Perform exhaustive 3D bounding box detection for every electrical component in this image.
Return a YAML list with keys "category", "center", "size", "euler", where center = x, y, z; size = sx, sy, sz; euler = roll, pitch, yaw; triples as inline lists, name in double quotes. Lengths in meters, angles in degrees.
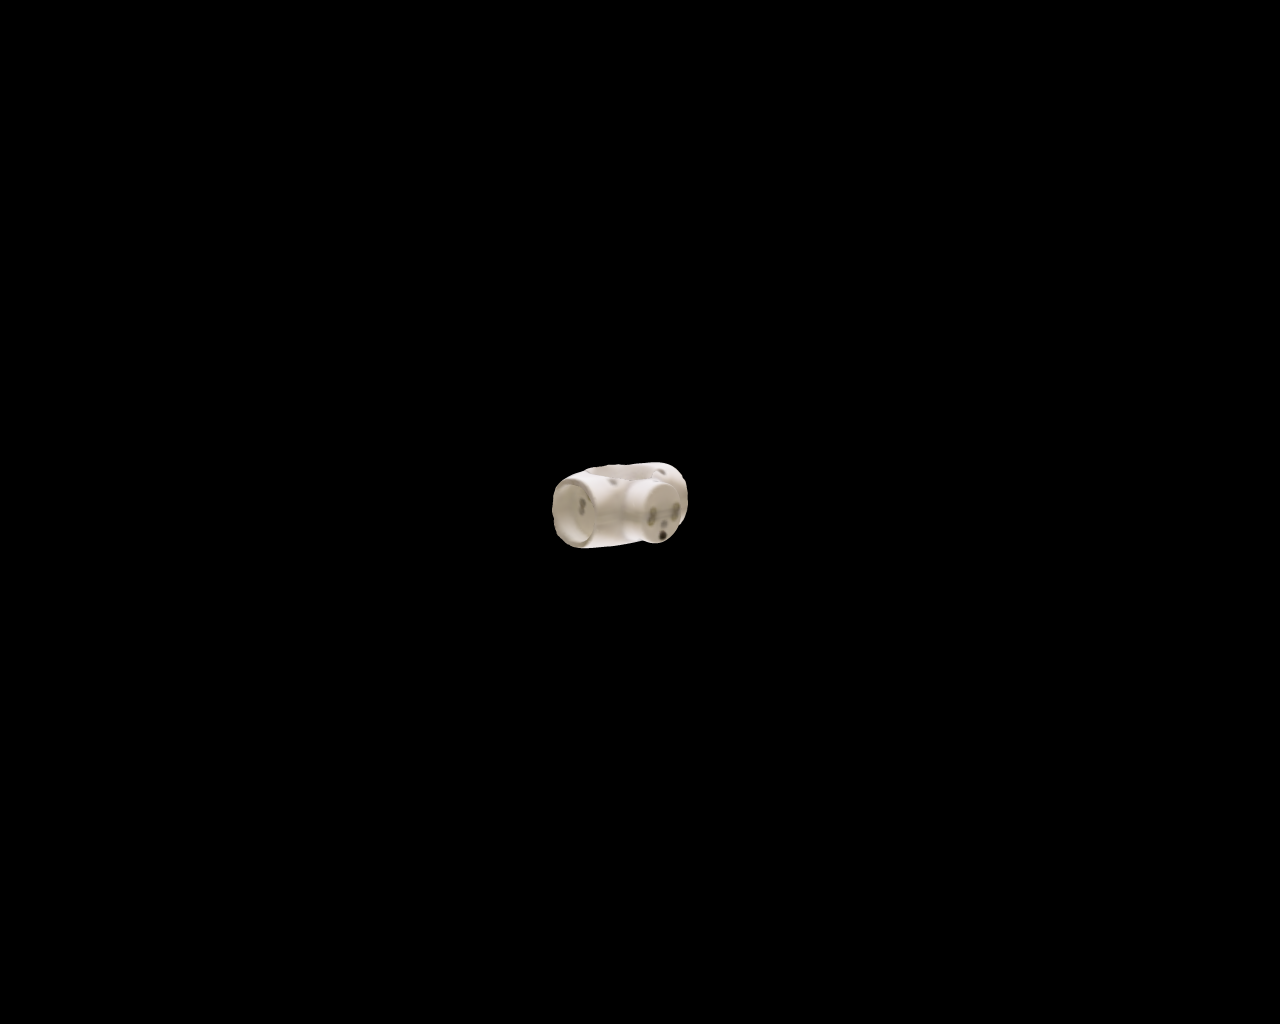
- category: "electrical component"
  center: [0.001, -0.003, 0.650]
  size: [0.077, 0.044, 0.079]
  euler: [-11, 17, -42]
